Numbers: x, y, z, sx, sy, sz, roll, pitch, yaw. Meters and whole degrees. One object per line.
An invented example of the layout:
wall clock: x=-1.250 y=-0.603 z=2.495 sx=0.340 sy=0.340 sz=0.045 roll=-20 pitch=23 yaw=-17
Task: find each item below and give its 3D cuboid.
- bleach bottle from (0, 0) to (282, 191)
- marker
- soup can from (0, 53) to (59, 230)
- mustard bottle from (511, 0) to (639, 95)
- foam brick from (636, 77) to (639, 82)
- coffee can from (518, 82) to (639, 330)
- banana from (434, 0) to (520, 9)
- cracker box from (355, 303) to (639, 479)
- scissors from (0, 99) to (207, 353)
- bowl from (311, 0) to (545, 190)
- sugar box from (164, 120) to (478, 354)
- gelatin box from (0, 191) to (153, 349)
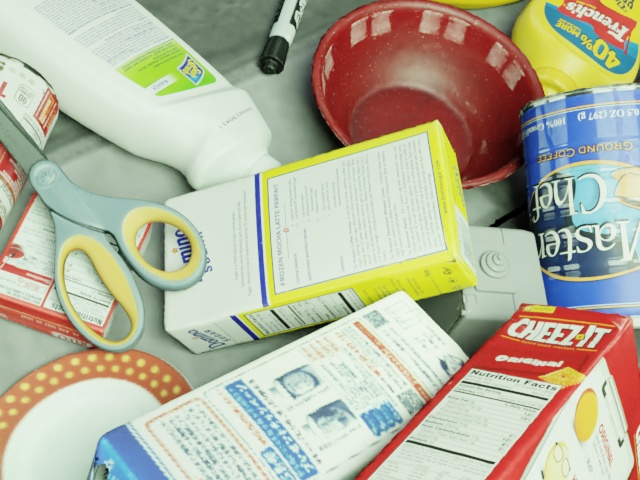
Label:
bleach bottle: x=-0.129 y=-0.104 z=0.692 sx=0.251 sy=0.068 sz=0.102 roll=39 pitch=49 yaw=11
marker: x=-0.022 y=-0.167 z=0.782 sx=0.020 sy=0.020 sz=0.121 roll=17 pitch=57 yaw=-1
soup can: x=-0.207 y=-0.055 z=0.644 sx=0.068 sy=0.069 sz=0.102 roll=17 pitch=56 yaw=-1
mustard bottle: x=0.195 y=-0.151 z=0.793 sx=0.096 sy=0.058 sz=0.191 roll=37 pitch=58 yaw=-4
foam brick: x=0.270 y=-0.114 z=0.776 sx=0.053 sy=0.078 sz=0.051 roll=-25 pitch=68 yaw=-23
coffee can: x=0.178 y=-0.015 z=0.651 sx=0.102 sy=0.103 sz=0.140 roll=-2 pitch=84 yaw=-13
banana: x=0.081 y=-0.210 z=0.819 sx=0.197 sy=0.037 sz=0.069 roll=14 pitch=57 yaw=-3
cracker box: x=0.081 y=0.153 z=0.500 sx=0.072 sy=0.164 sz=0.213 roll=8 pitch=33 yaw=39
scissors: x=-0.134 y=-0.035 z=0.608 sx=0.096 sy=0.016 sz=0.202 roll=-22 pitch=82 yaw=-9
bowl: x=0.069 y=-0.088 z=0.730 sx=0.162 sy=0.055 sz=0.162 roll=5 pitch=58 yaw=-9
sugar box: x=-0.004 y=0.001 z=0.619 sx=0.176 sy=0.048 sz=0.093 roll=-16 pitch=57 yaw=19
gelatin box: x=-0.149 y=0.014 z=0.636 sx=0.073 sy=0.030 sz=0.089 roll=19 pitch=57 yaw=-2
